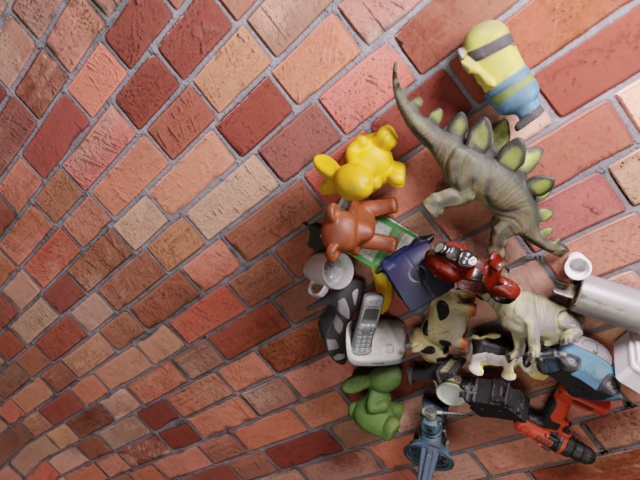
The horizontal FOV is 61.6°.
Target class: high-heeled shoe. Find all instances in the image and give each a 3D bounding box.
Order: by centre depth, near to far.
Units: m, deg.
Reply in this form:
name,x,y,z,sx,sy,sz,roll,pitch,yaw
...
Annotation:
name,x,y,z,sx,sy,sz,roll,pitch,yaw
high-heeled shoe,0.064,0.192,1.267,0.145,0.086,0.248,-24,128,2

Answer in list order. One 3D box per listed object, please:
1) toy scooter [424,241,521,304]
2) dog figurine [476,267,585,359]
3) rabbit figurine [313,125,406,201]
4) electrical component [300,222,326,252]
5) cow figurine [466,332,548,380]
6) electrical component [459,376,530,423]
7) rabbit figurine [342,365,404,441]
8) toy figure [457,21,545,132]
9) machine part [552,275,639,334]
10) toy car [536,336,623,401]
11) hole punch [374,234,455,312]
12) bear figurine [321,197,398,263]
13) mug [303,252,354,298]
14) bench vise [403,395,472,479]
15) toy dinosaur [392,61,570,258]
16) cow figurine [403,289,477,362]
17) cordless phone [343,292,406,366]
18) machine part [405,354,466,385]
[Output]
name,x,y,z,sx,sy,sz,roll,pitch,yaw
toy scooter,0.272,0.048,0.961,0.184,0.075,0.135,26,166,22
dog figurine,0.407,0.118,1.047,0.190,0.172,0.121,69,158,9
rabbit figurine,0.068,-0.131,0.997,0.163,0.173,0.121,0,122,20
electrical component,-0.002,-0.004,1.194,0.094,0.021,0.063,21,125,12
cow figurine,0.396,0.237,1.122,0.167,0.068,0.098,5,117,12
electrical component,0.386,0.351,1.170,0.115,0.058,0.134,-7,141,47
rabbit figurine,0.141,0.368,1.310,0.159,0.121,0.170,20,106,21
toy figure,0.298,-0.267,0.870,0.089,0.082,0.180,-38,91,16
machine part,0.552,0.120,0.981,0.243,0.079,0.079,18,124,14
toy car,0.511,0.241,1.052,0.161,0.103,0.109,34,155,-3
hole punch,0.196,0.070,1.079,0.142,0.092,0.115,-32,106,6
bear figurine,0.078,-0.023,1.018,0.132,0.196,0.120,1,95,12
mug,0.008,0.076,1.182,0.080,0.109,0.107,31,165,-28
bench vise,0.253,0.496,1.247,0.129,0.241,0.223,15,139,12
toy dinosaur,0.280,-0.118,0.955,0.471,0.105,0.198,35,119,-9
cow figurine,0.254,0.187,1.151,0.127,0.085,0.194,13,125,10
cordless phone,0.132,0.186,1.182,0.147,0.089,0.184,2,122,-17
machine part,0.260,0.294,1.215,0.139,0.084,0.039,-22,102,42
